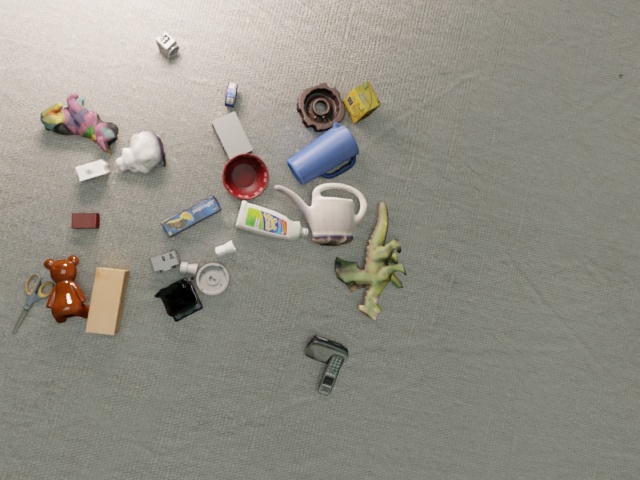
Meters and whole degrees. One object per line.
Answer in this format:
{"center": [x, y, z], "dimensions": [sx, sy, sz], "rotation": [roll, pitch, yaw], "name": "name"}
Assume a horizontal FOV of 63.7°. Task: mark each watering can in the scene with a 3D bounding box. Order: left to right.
{"center": [0.006, -0.092, 1.822], "dimensions": [0.348, 0.103, 0.225], "rotation": [1, 86, -18], "name": "watering can"}

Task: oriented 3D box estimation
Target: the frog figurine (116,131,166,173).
{"center": [-0.605, -0.289, 1.728], "dimensions": [0.160, 0.124, 0.135], "rotation": [-17, 110, -22], "name": "frog figurine"}

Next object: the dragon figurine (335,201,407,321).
{"center": [0.172, 0.082, 1.856], "dimensions": [0.243, 0.121, 0.414], "rotation": [-13, 79, -3], "name": "dragon figurine"}
